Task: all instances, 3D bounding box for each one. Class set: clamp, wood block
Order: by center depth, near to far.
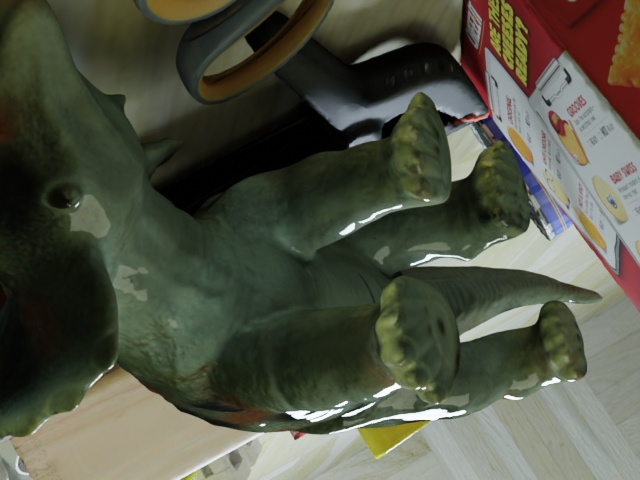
[{"bbox_3d":[0.001,-0.053,0.533,0.209,0.036,0.165,-11,156,-46],"label":"clamp"},{"bbox_3d":[-0.067,0.055,0.572,0.206,0.091,0.090,-27,128,-13],"label":"wood block"}]

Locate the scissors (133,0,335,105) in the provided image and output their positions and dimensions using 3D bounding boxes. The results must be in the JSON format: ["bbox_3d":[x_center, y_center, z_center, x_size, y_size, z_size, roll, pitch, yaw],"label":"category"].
[{"bbox_3d":[0.012,-0.126,0.357,0.202,0.016,0.096,-46,151,17],"label":"scissors"}]

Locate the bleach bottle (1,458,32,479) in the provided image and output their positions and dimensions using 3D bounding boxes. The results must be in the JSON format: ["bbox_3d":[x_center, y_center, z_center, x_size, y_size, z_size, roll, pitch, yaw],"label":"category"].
[{"bbox_3d":[-0.162,0.160,0.845,0.103,0.068,0.250,-34,169,36],"label":"bleach bottle"}]

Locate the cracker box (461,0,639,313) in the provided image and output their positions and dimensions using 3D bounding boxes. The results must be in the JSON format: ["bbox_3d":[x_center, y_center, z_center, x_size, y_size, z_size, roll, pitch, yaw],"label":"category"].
[{"bbox_3d":[0.156,-0.048,0.510,0.072,0.214,0.164,-33,165,-3],"label":"cracker box"}]

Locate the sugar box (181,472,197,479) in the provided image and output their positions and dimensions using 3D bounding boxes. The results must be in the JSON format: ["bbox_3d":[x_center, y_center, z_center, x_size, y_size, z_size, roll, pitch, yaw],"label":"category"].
[{"bbox_3d":[-0.194,0.226,0.868,0.176,0.048,0.093,-6,-175,17],"label":"sugar box"}]

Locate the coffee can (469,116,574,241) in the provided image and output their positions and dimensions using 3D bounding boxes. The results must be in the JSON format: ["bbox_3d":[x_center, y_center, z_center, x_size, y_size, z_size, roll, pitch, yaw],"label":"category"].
[{"bbox_3d":[0.174,-0.080,0.662,0.140,0.103,0.102,-33,165,7],"label":"coffee can"}]

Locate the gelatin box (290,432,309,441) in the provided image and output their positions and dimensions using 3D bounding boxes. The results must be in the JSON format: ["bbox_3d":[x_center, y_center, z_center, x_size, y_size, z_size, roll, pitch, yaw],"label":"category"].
[{"bbox_3d":[-0.013,0.135,1.009,0.073,0.089,0.030,-17,158,-44],"label":"gelatin box"}]

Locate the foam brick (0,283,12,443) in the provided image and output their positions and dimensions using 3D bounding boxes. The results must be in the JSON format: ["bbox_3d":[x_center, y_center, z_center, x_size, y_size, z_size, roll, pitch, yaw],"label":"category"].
[{"bbox_3d":[-0.158,0.051,0.472,0.053,0.078,0.051,-30,167,-8],"label":"foam brick"}]
